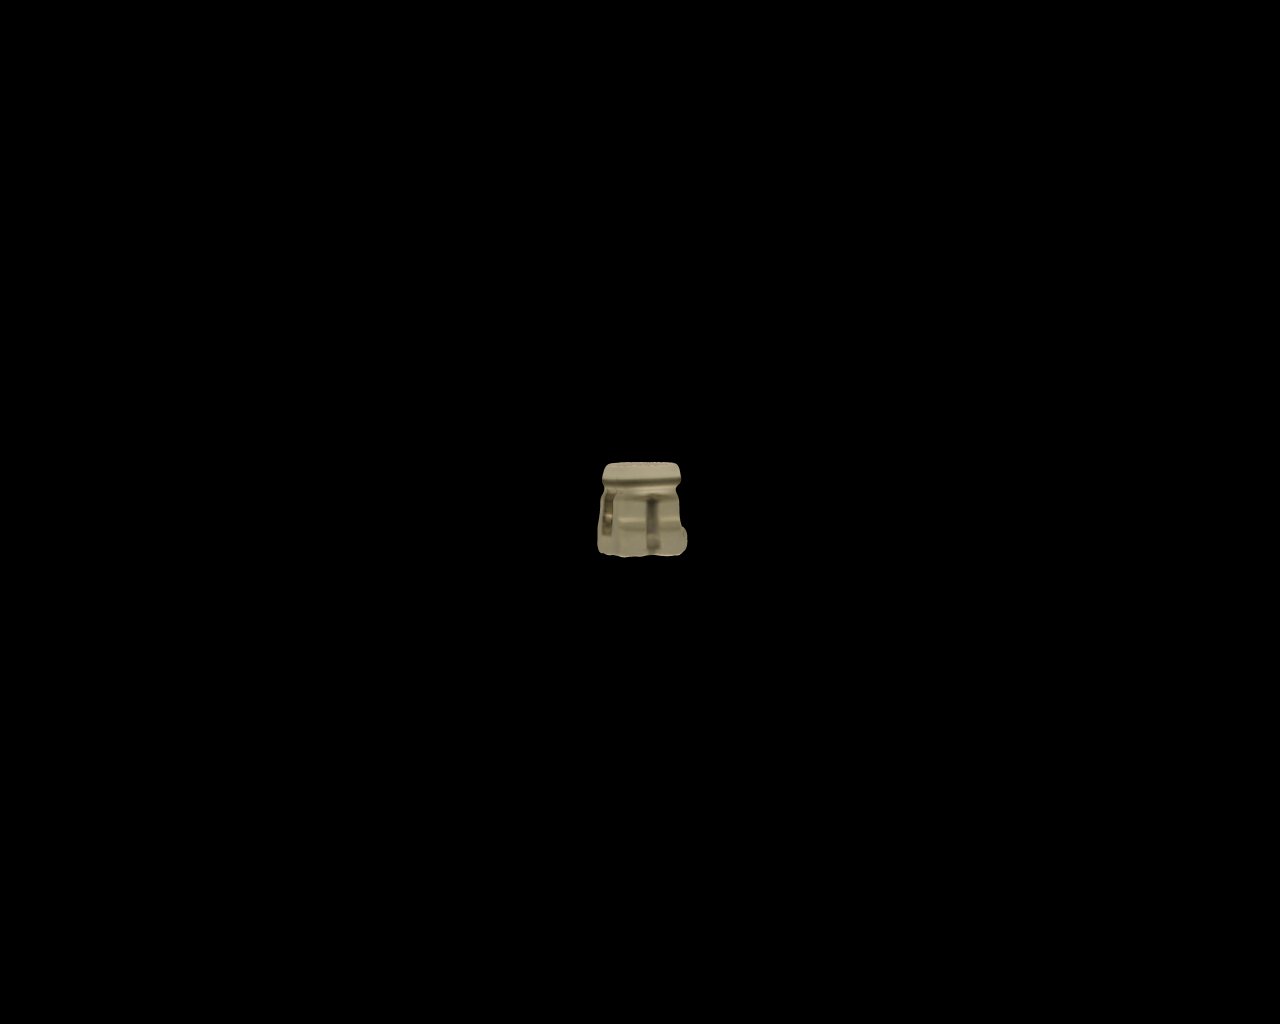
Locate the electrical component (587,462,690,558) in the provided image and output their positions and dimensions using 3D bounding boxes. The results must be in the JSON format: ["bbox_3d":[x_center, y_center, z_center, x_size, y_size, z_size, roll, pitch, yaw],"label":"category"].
[{"bbox_3d":[0.001,-0.003,0.650,0.066,0.055,0.048,-2,4,-27],"label":"electrical component"}]
